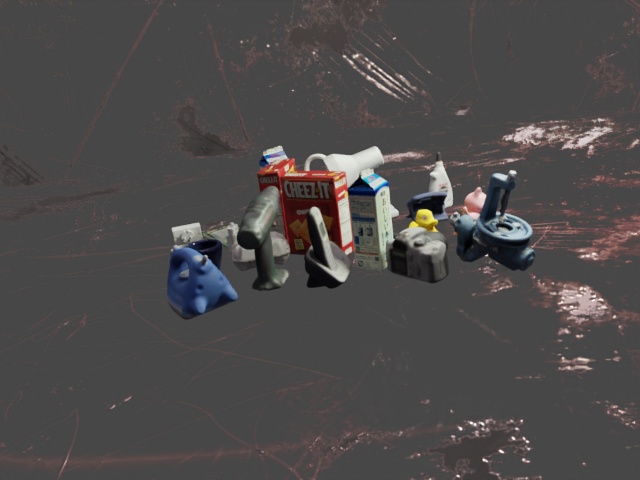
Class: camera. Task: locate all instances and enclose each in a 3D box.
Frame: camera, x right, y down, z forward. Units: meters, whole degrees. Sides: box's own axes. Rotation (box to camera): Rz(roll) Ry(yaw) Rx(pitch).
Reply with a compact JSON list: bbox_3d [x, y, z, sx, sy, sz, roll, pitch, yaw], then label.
[{"bbox_3d":[0.239,0.020,1.301,0.137,0.101,0.142,-22,24,-36],"label":"camera"}]

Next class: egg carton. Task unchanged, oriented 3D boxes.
[{"bbox_3d":[-0.152,0.028,1.467,0.150,0.069,0.107,-10,19,-8],"label":"egg carton"}]

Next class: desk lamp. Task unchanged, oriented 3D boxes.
[{"bbox_3d":[0.118,-0.164,1.705,0.203,0.214,0.117,-9,19,-6],"label":"desk lamp"}]

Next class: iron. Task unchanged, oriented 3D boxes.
[{"bbox_3d":[-0.289,0.076,1.268,0.119,0.141,0.257,-20,23,-33],"label":"iron"}]

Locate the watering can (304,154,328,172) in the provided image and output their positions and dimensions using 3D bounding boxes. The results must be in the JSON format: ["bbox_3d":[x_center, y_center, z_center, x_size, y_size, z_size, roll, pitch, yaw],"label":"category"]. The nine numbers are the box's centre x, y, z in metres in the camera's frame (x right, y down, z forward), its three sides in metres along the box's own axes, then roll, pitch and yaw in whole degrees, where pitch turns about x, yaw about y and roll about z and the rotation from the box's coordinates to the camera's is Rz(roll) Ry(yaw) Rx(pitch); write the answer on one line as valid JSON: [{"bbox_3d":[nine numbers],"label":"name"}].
[{"bbox_3d":[0.002,-0.172,1.801,0.101,0.194,0.172,-8,19,-3],"label":"watering can"}]

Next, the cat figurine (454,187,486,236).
[{"bbox_3d":[0.402,-0.078,1.500,0.067,0.118,0.128,8,24,37],"label":"cat figurine"}]

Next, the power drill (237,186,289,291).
[{"bbox_3d":[-0.127,0.000,1.325,0.075,0.208,0.230,-3,19,12],"label":"power drill"}]

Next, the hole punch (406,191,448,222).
[{"bbox_3d":[0.305,-0.102,1.646,0.108,0.091,0.101,-9,19,-6],"label":"hole punch"}]

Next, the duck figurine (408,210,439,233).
[{"bbox_3d":[0.268,-0.037,1.480,0.078,0.086,0.104,-17,21,-27],"label":"duck figurine"}]

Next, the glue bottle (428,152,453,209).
[{"bbox_3d":[0.359,-0.179,1.722,0.078,0.173,0.037,-17,21,-27],"label":"glue bottle"}]

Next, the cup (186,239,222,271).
[{"bbox_3d":[-0.286,0.059,1.388,0.118,0.095,0.091,-23,25,-39],"label":"cup"}]

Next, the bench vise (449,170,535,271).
[{"bbox_3d":[0.369,-0.048,1.266,0.206,0.220,0.122,6,23,33],"label":"bench vise"}]

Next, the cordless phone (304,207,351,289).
[{"bbox_3d":[0.012,0.005,1.298,0.094,0.185,0.147,-3,19,11],"label":"cordless phone"}]
